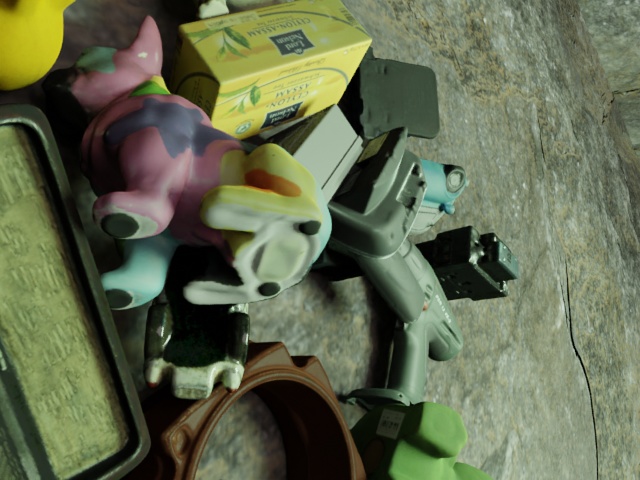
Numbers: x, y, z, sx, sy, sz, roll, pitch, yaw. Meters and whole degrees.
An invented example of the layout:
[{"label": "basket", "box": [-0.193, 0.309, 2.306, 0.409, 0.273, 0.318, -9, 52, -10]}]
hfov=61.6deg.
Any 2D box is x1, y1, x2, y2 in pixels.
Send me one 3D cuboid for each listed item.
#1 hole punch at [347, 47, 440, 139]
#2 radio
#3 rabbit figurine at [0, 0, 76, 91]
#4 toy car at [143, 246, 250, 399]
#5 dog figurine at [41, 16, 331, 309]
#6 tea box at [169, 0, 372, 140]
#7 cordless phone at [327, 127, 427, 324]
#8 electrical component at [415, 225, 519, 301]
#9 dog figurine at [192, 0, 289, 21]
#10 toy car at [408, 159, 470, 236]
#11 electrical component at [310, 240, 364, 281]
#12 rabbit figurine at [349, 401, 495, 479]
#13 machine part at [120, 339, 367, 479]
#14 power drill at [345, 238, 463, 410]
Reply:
[{"label": "hole punch", "box": [0.088, -0.174, 0.725, 0.116, 0.092, 0.142, 7, 75, -18]}, {"label": "radio", "box": [-0.190, 0.052, 0.288, 0.131, 0.073, 0.229, -31, 116, -46]}, {"label": "rabbit figurine", "box": [-0.209, -0.185, 0.339, 0.122, 0.163, 0.173, -51, 136, -57]}, {"label": "toy car", "box": [-0.091, 0.028, 0.426, 0.073, 0.056, 0.202, 7, 52, -12]}, {"label": "dog figurine", "box": [-0.101, -0.068, 0.393, 0.191, 0.108, 0.219, -1, 52, -17]}, {"label": "tea box", "box": [-0.047, -0.155, 0.494, 0.169, 0.098, 0.068, -29, 76, -30]}, {"label": "cordless phone", "box": [0.081, -0.013, 0.580, 0.184, 0.089, 0.146, 55, 44, -25]}, {"label": "electrical component", "box": [0.197, 0.036, 0.737, 0.114, 0.134, 0.058, 33, 55, -37]}, {"label": "dog figurine", "box": [-0.107, -0.266, 0.520, 0.121, 0.172, 0.190, -31, 76, -16]}, {"label": "toy car", "box": [0.108, -0.057, 0.689, 0.161, 0.109, 0.102, 5, 96, -36]}, {"label": "electrical component", "box": [-0.001, -0.002, 0.584, 0.119, 0.048, 0.075, 16, 67, -45]}, {"label": "rabbit figurine", "box": [0.107, 0.254, 0.551, 0.170, 0.159, 0.121, 35, 57, -18]}, {"label": "machine part", "box": [-0.058, 0.199, 0.431, 0.201, 0.087, 0.200, -31, 102, -51]}, {"label": "power drill", "box": [0.094, 0.110, 0.643, 0.231, 0.086, 0.207, 51, 39, -34]}]
